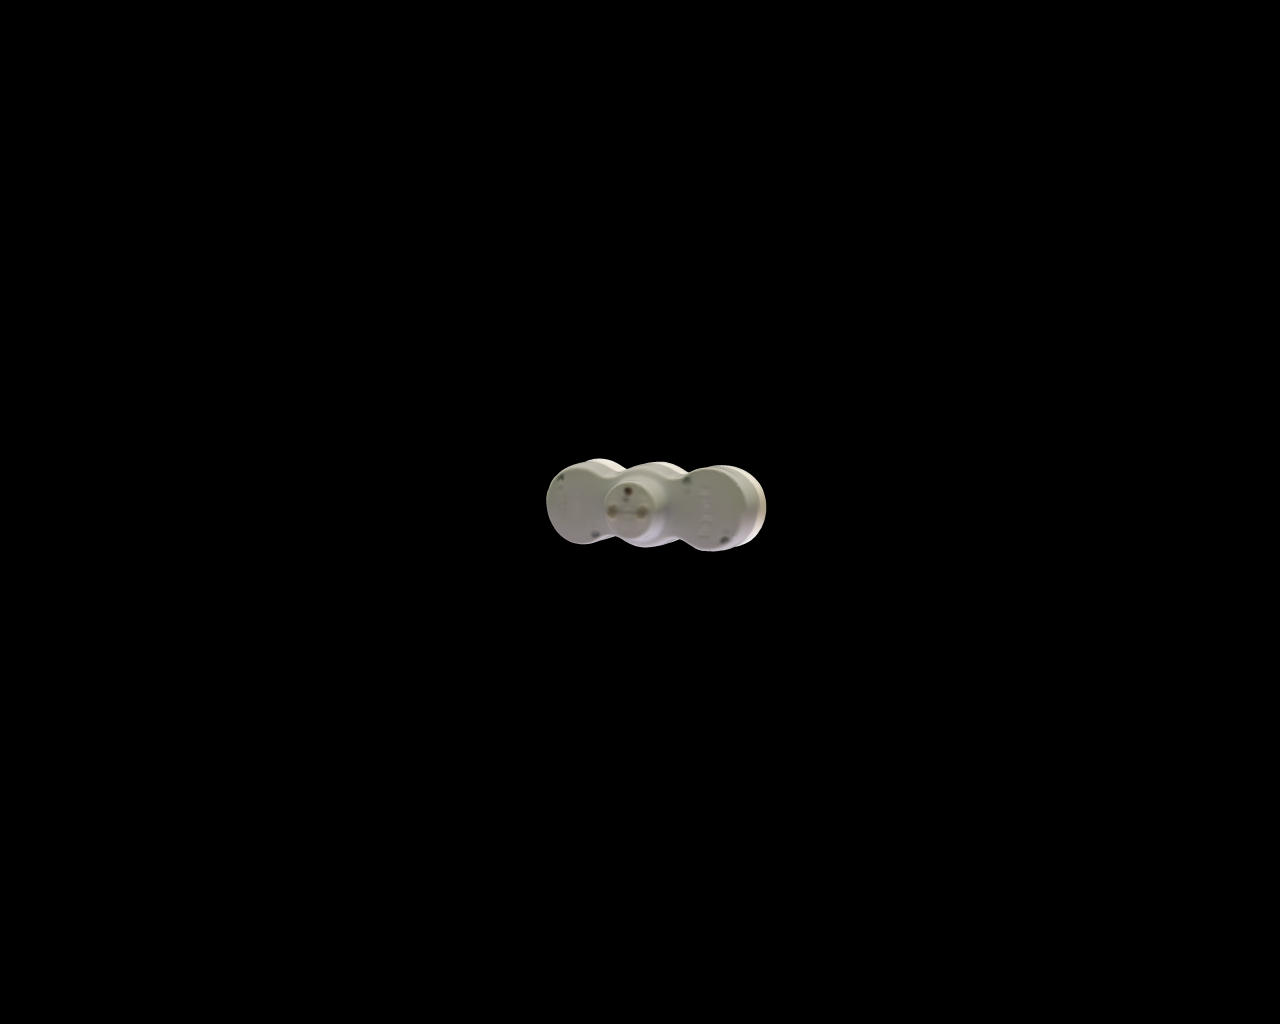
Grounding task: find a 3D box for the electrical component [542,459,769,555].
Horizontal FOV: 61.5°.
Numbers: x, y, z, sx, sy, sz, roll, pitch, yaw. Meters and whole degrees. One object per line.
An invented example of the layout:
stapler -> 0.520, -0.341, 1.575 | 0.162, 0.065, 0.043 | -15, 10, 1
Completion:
electrical component -> 0.001, -0.003, 0.650 | 0.138, 0.052, 0.074 | 3, 8, 26
